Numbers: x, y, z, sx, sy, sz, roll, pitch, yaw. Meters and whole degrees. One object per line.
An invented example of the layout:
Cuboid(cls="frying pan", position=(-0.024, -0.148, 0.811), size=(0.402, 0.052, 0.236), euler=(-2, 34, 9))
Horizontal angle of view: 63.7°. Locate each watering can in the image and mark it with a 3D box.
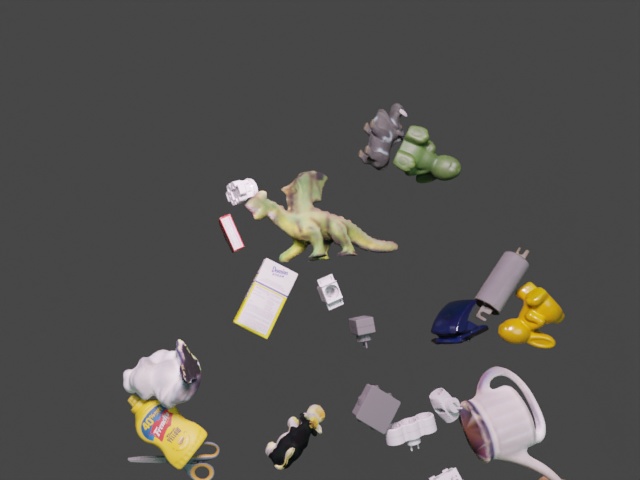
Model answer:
Cuboid(cls="watering can", position=(0.493, 0.510, 1.329), size=(0.225, 0.353, 0.102), euler=(-13, -23, -16))

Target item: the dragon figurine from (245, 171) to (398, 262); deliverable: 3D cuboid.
Cuboid(cls="dragon figurine", position=(0.004, -0.066, 1.312), size=(0.411, 0.245, 0.121), euler=(-4, -13, -28))

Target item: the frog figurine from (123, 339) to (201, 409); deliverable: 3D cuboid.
Cuboid(cls="frog figurine", position=(-0.356, 0.316, 1.164), size=(0.159, 0.140, 0.121), euler=(-29, -26, 5))
